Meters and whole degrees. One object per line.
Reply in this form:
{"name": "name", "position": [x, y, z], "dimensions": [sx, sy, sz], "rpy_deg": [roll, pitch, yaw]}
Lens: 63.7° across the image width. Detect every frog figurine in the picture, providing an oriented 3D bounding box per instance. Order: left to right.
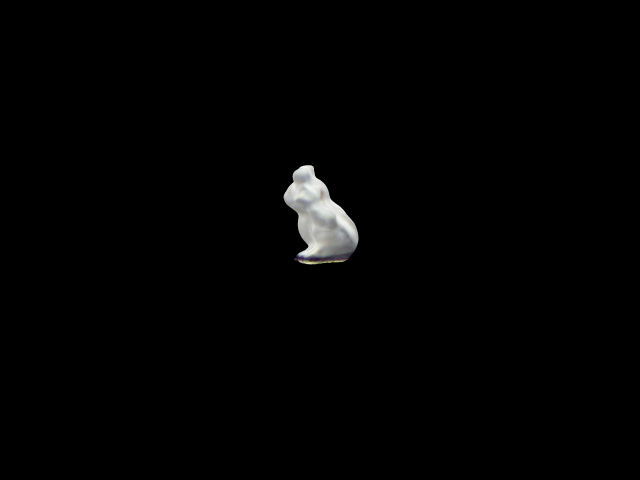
{"name": "frog figurine", "position": [0.003, -0.043, 0.850], "dimensions": [0.122, 0.159, 0.137], "rpy_deg": [0, 1, 9]}
